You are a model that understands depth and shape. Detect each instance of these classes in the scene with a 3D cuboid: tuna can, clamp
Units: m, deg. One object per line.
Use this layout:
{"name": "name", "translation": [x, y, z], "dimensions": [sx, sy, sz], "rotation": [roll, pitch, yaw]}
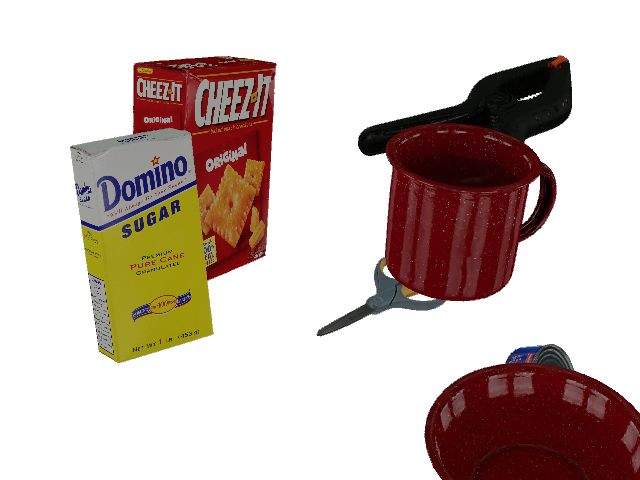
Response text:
{"name": "tuna can", "translation": [0.201, 0.139, 0.978], "dimensions": [0.034, 0.086, 0.085], "rotation": [-10, -6, 40]}
{"name": "clamp", "translation": [0.160, -0.103, 0.928], "dimensions": [0.209, 0.036, 0.165], "rotation": [-30, 39, -26]}

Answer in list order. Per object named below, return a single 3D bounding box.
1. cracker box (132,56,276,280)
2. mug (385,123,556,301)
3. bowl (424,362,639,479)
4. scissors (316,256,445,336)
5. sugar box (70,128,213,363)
{"name": "cracker box", "translation": [-0.114, -0.072, 1.071], "dimensions": [0.072, 0.214, 0.163], "rotation": [12, 16, 26]}
{"name": "mug", "translation": [0.094, -0.018, 0.661], "dimensions": [0.117, 0.081, 0.093], "rotation": [-11, 33, -23]}
{"name": "bowl", "translation": [0.155, 0.160, 0.766], "dimensions": [0.162, 0.055, 0.162], "rotation": [-1, 36, 0]}
{"name": "scissors", "translation": [0.055, 0.058, 1.176], "dimensions": [0.201, 0.016, 0.096], "rotation": [-8, 41, -35]}
{"name": "sugar box", "translation": [-0.144, 0.002, 0.875], "dimensions": [0.093, 0.176, 0.048], "rotation": [-16, 21, -33]}
